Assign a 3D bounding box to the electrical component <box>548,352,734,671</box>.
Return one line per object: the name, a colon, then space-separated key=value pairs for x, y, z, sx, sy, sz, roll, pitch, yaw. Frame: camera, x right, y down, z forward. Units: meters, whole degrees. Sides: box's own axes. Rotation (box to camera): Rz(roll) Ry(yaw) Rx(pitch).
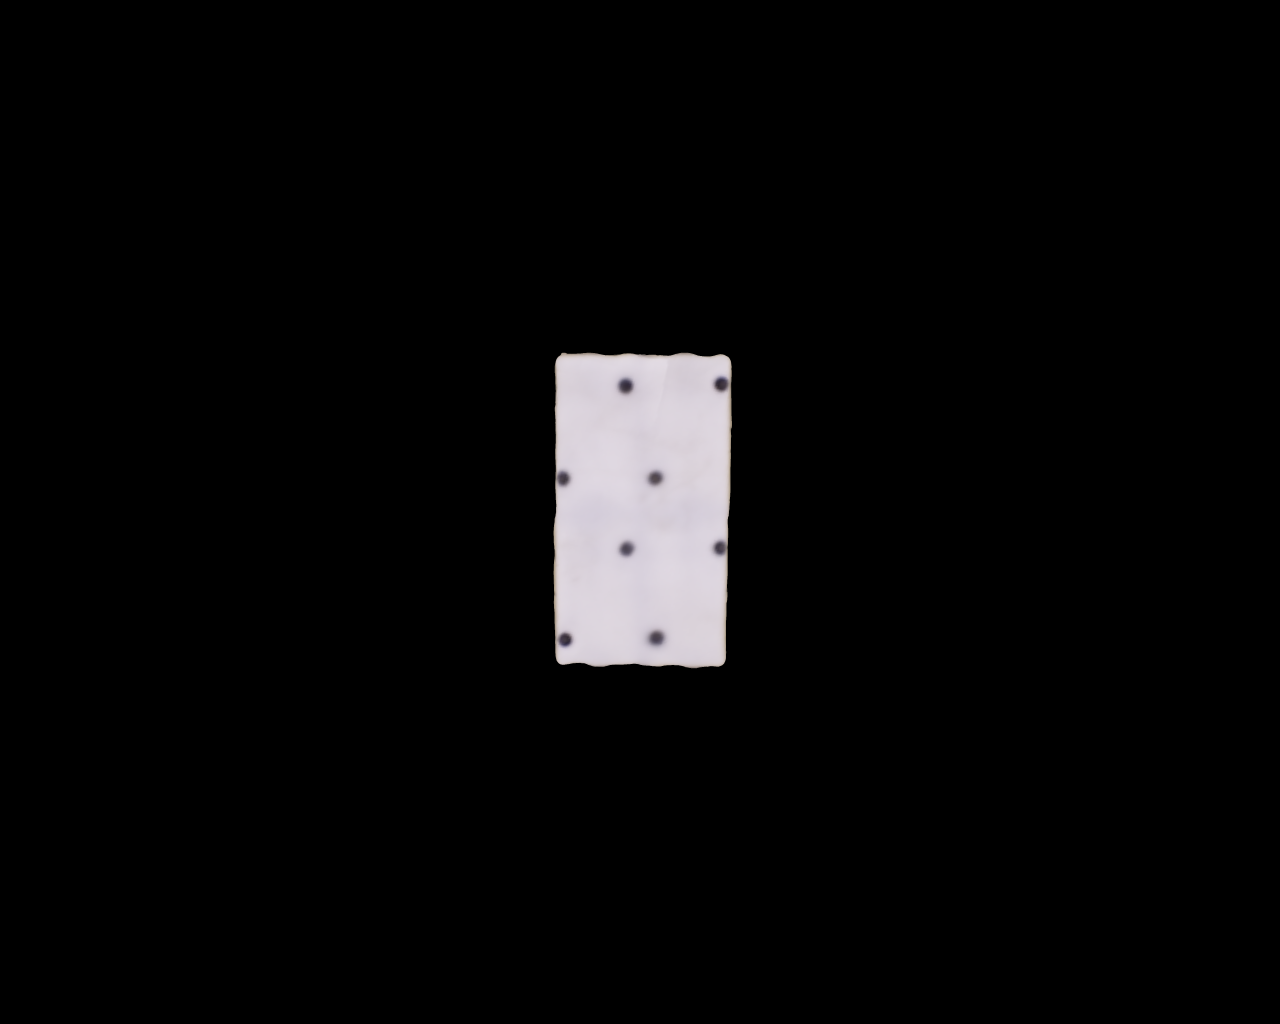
electrical component: x=0.001 y=-0.003 z=0.650 sx=0.105 sy=0.186 sz=0.060 roll=0 pitch=8 yaw=0
